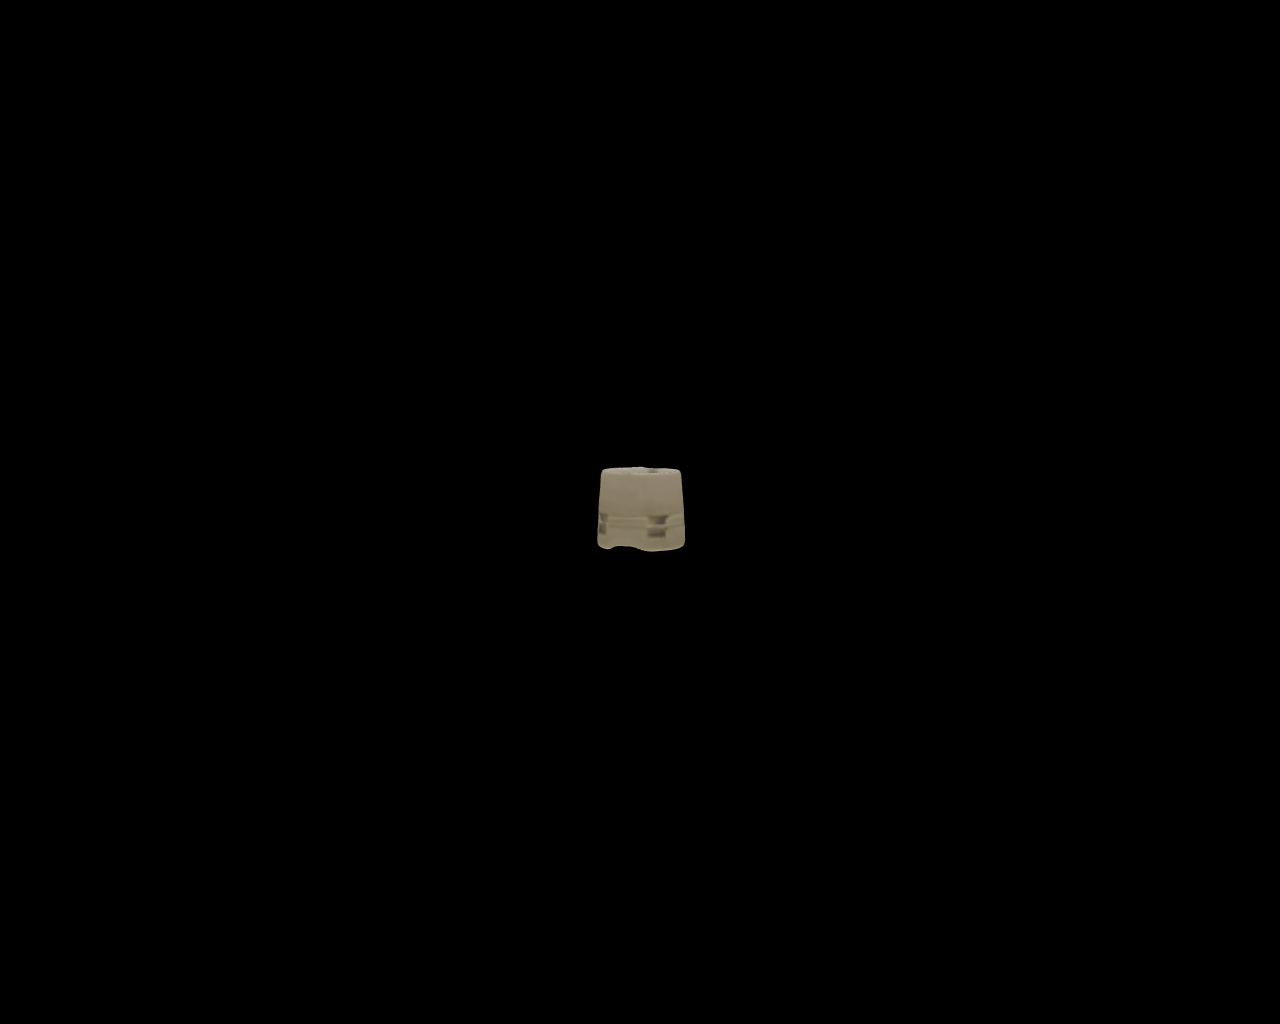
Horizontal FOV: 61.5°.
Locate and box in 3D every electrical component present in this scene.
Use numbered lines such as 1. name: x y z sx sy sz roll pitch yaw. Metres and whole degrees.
1. electrical component: 0.001 -0.003 0.650 0.055 0.047 0.055 0 7 0
